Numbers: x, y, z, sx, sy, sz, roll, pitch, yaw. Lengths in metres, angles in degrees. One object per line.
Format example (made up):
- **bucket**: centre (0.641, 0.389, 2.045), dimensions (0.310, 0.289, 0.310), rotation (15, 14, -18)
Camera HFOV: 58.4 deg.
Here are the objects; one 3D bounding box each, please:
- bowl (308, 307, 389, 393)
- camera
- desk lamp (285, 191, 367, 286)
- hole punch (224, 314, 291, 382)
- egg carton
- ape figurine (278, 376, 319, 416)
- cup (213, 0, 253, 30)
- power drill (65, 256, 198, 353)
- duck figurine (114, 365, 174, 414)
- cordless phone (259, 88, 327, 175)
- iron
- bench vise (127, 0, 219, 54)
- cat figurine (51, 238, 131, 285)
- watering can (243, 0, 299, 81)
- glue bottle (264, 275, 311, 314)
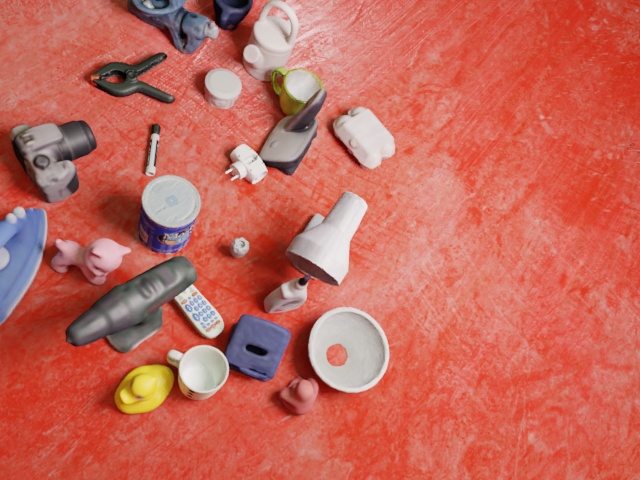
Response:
- **bowl**: centre (0.047, 0.221, 1.129), dimensions (0.168, 0.074, 0.167), rotation (8, 66, -18)
- **camera**: centre (-0.487, -0.167, 1.074), dimensions (0.137, 0.100, 0.143), rotation (-31, 81, -29)
- **desk lamp**: centre (0.010, 0.004, 1.128), dimensions (0.118, 0.213, 0.203), rotation (33, 61, -5)
- **hole punch**: centre (-0.117, 0.202, 1.064), dimensions (0.109, 0.091, 0.101), rotation (22, 62, -11)
- **egg carton**: centre (0.103, -0.241, 1.350), dimensions (0.107, 0.069, 0.150), rotation (-38, 85, -29)
- **ape figurine**: centre (-0.035, 0.284, 1.061), dimensions (0.078, 0.092, 0.076), rotation (5, 67, -19)
- **cup**: centre (-0.213, -0.527, 1.336), dimensions (0.092, 0.094, 0.118), rotation (21, 62, -11)
- **power drill**: centre (-0.313, 0.120, 0.957), dimensions (0.230, 0.208, 0.075), rotation (-39, 85, -29)
- **duck figurine**: centre (-0.297, 0.250, 0.978), dimensions (0.105, 0.086, 0.077), rotation (-28, 80, -28)
- **cordless phone**: centre (-0.051, -0.237, 1.223), dimensions (0.094, 0.184, 0.148), rotation (28, 61, -8)
- **iron**: centre (-0.538, 0.025, 0.949), dimensions (0.119, 0.141, 0.258), rotation (26, 61, -8)
- **bench vise**: centre (-0.305, -0.525, 1.227), dimensions (0.208, 0.219, 0.121), rotation (16, 63, -14)
- **cat figurine**: centre (-0.406, 0.027, 1.013), dimensions (0.128, 0.117, 0.067), rotation (19, 63, -12)
- **watering can**: centre (-0.107, -0.449, 1.287), dimensions (0.101, 0.193, 0.173), rotation (20, 63, -12)
- **glue bottle**: centre (-0.051, 0.098, 1.087), dimensions (0.078, 0.173, 0.037), rotation (-12, 73, -25)
